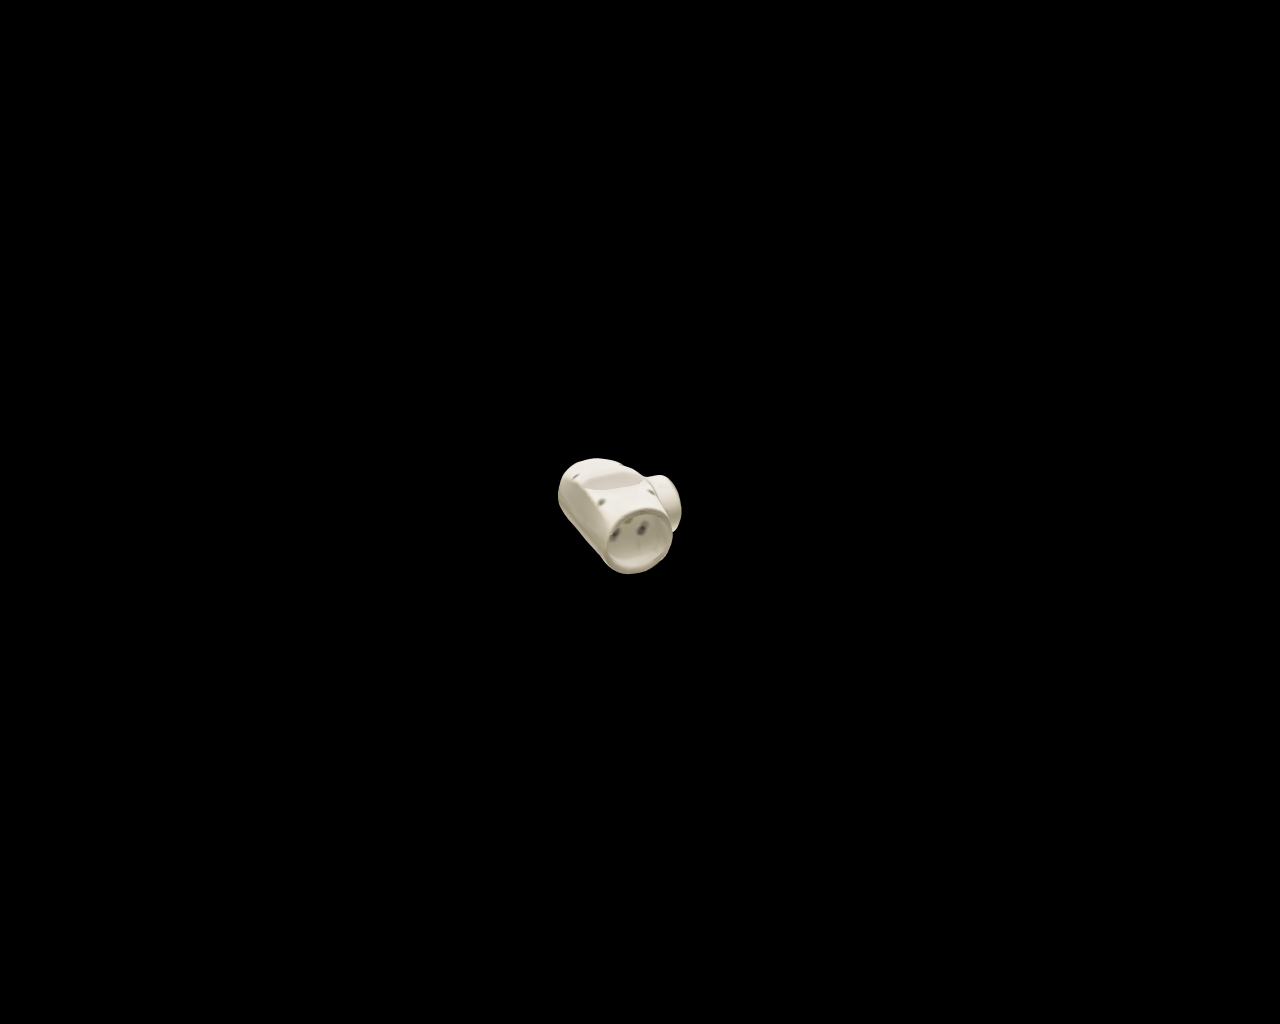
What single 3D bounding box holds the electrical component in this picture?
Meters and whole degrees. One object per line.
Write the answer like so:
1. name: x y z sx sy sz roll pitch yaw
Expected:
1. electrical component: 0.001 -0.003 0.650 0.079 0.043 0.077 -11 29 -21
